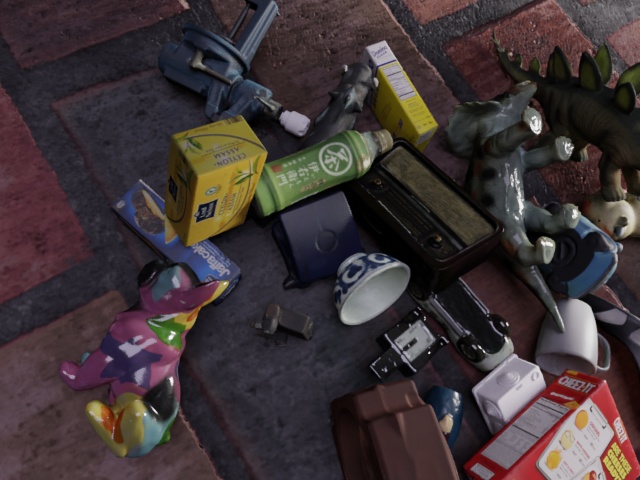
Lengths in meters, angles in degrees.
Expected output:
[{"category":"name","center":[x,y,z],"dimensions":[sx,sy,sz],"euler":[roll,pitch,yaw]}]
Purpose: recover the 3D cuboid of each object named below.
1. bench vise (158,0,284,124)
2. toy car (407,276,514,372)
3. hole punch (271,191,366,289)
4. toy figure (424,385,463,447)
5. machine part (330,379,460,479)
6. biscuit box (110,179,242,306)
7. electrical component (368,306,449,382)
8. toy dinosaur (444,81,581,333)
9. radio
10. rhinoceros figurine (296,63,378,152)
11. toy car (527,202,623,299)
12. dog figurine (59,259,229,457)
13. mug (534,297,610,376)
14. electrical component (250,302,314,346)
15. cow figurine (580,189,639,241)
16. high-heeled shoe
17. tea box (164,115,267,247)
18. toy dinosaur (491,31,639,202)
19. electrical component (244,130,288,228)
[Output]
[{"category":"bench vise","center":[-0.131,-0.295,0.850],"dimensions":[0.224,0.128,0.240],"euler":[27,86,21]},{"category":"toy car","center":[0.205,0.102,0.803],"dimensions":[0.073,0.056,0.202],"euler":[-35,77,-18]},{"category":"hole punch","center":[-0.002,-0.002,0.793],"dimensions":[0.142,0.092,0.116],"euler":[-23,79,-19]},{"category":"toy figure","center":[0.156,0.279,0.728],"dimensions":[0.058,0.064,0.154],"euler":[7,69,30]},{"category":"machine part","center":[0.088,0.276,0.643],"dimensions":[0.087,0.201,0.201],"euler":[-10,72,-15]},{"category":"biscuit box","center":[-0.203,0.006,0.770],"dimensions":[0.203,0.062,0.059],"euler":[40,70,7]},{"category":"electrical component","center":[0.119,0.159,0.772],"dimensions":[0.119,0.047,0.075],"euler":[-39,80,-19]},{"category":"toy dinosaur","center":[0.285,-0.067,0.838],"dimensions":[0.131,0.192,0.404],"euler":[5,84,-28]},{"category":"radio","center":[0.144,-0.041,0.806],"dimensions":[0.131,0.073,0.230],"euler":[-32,60,-18]},{"category":"rhinoceros figurine","center":[0.025,-0.195,0.854],"dimensions":[0.073,0.112,0.190],"euler":[27,76,4]},{"category":"toy car","center":[0.397,0.019,0.840],"dimensions":[0.103,0.109,0.162],"euler":[18,29,-34]},{"category":"dog figurine","center":[-0.194,0.134,0.670],"dimensions":[0.219,0.108,0.191],"euler":[-37,84,-2]},{"category":"mug","center":[0.383,0.145,0.804],"dimensions":[0.110,0.080,0.107],"euler":[19,59,4]},{"category":"electrical component","center":[-0.052,0.119,0.737],"dimensions":[0.078,0.102,0.045],"euler":[21,72,9]},{"category":"cow figurine","center":[0.527,-0.036,0.893],"dimensions":[0.195,0.085,0.127],"euler":[14,62,-5]},{"category":"high-heeled shoe","center":[0.467,0.196,0.820],"dimensions":[0.249,0.086,0.145],"euler":[39,100,24]},{"category":"tea box","center":[-0.139,-0.071,0.690],"dimensions":[0.098,0.169,0.068],"euler":[-26,73,-28]},{"category":"toy dinosaur","center":[0.429,-0.211,0.879],"dimensions":[0.105,0.198,0.472],"euler":[-16,40,-25]},{"category":"electrical component","center":[-0.096,-0.087,0.824],"dimensions":[0.115,0.058,0.134],"euler":[42,69,9]}]
